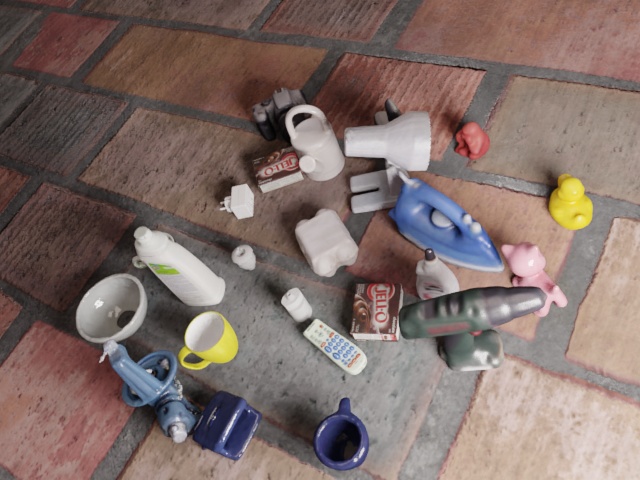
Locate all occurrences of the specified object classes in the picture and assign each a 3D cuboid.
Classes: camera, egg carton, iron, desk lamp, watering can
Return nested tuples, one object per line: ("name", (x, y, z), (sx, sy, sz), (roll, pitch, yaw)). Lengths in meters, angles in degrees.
("camera", (-0.092, -0.306, 1.438), (0.143, 0.101, 0.136), (-22, 53, 4))
("egg carton", (0.011, 0.004, 1.213), (0.107, 0.070, 0.150), (-30, 53, -2))
("iron", (0.248, -0.041, 1.114), (0.119, 0.142, 0.257), (-45, 55, -13))
("desk lamp", (0.140, -0.164, 1.189), (0.203, 0.214, 0.118), (-10, 55, 13))
("watering can", (-0.014, -0.225, 1.297), (0.101, 0.194, 0.172), (-23, 53, 4))

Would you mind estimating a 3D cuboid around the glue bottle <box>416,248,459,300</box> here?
("glue bottle", (0.207, 0.062, 1.039), (0.078, 0.173, 0.037), (4, 59, 22))

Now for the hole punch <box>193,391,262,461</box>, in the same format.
("hole punch", (-0.179, 0.335, 1.044), (0.100, 0.091, 0.109), (15, 64, 28))

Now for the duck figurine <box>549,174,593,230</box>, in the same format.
("duck figurine", (0.479, -0.079, 1.092), (0.077, 0.086, 0.104), (-14, 54, 10))

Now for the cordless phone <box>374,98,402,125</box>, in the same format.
("cordless phone", (0.168, -0.262, 1.263), (0.094, 0.185, 0.147), (-28, 53, 0))

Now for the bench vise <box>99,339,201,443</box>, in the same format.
("bench vise", (-0.301, 0.266, 1.053), (0.206, 0.220, 0.121), (26, 69, 32))

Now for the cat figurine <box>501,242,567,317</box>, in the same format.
("cat figurine", (0.380, 0.057, 1.016), (0.067, 0.118, 0.127), (-31, 53, -2))

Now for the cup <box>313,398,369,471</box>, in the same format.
("cup", (0.045, 0.334, 0.963), (0.091, 0.095, 0.118), (-4, 56, 17))

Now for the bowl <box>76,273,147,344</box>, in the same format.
("bowl", (-0.446, 0.162, 1.266), (0.167, 0.075, 0.167), (-9, 55, 14))

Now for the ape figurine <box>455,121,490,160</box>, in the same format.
("ape figurine", (0.328, -0.220, 1.237), (0.076, 0.092, 0.077), (-12, 54, 12))

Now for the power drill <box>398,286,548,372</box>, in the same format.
("power drill", (0.252, 0.144, 0.946), (0.229, 0.209, 0.075), (-9, 55, 14))
